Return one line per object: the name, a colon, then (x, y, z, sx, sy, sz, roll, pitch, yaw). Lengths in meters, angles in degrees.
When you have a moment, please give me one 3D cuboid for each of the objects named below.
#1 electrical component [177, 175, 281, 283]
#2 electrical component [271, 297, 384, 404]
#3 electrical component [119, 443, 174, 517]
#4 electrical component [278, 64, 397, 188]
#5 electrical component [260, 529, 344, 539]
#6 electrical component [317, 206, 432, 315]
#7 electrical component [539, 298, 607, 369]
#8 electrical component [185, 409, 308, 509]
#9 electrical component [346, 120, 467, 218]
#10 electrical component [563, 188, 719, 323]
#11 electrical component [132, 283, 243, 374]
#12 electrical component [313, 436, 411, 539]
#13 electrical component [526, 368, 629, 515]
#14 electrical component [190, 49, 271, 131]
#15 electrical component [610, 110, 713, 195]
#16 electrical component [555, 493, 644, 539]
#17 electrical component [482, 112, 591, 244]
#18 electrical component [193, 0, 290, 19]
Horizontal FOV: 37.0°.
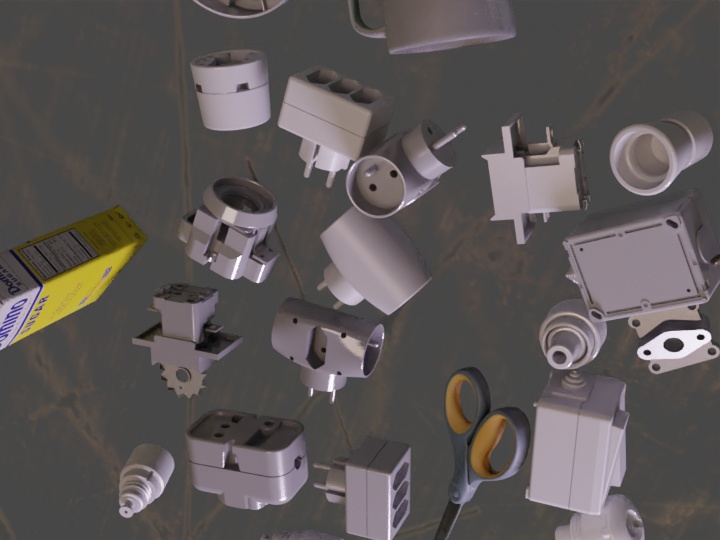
electrical component: (-0.096, -0.035, 0.819, 0.078, 0.058, 0.057, 30, 122, 11)
electrical component: (-0.027, 0.067, 0.836, 0.077, 0.043, 0.079, 16, 116, 18)
electrical component: (-0.192, 0.186, 0.943, 0.040, 0.078, 0.040, 5, 119, 8)
electrical component: (-0.021, -0.096, 0.766, 0.066, 0.047, 0.076, 26, 120, 15)
electrical component: (-0.048, 0.241, 0.918, 0.078, 0.040, 0.040, 10, 114, 21)
electrical component: (0.000, 0.000, 0.797, 0.077, 0.043, 0.079, 49, 121, -1)
electrical component: (0.144, 0.047, 0.740, 0.043, 0.062, 0.043, 9, 113, 21)
electrical component: (-0.094, 0.158, 0.897, 0.095, 0.054, 0.059, 5, 112, 22)
electrical component: (0.038, -0.075, 0.729, 0.079, 0.077, 0.044, -31, 95, 31)
electrical component: (0.182, -0.009, 0.705, 0.096, 0.061, 0.061, -14, 104, 36)
electrical component: (-0.142, 0.046, 0.881, 0.081, 0.042, 0.063, 9, 112, 21)
electrical component: (-0.003, 0.172, 0.866, 0.077, 0.047, 0.065, 9, 114, 21)
electrical component: (0.158, 0.115, 0.761, 0.061, 0.062, 0.096, 10, 114, 20)
electrical component: (-0.092, -0.131, 0.781, 0.055, 0.055, 0.047, 5, 116, 23)
electrical component: (0.190, -0.076, 0.667, 0.044, 0.065, 0.044, 21, 123, 36)
electrical component: (0.175, 0.194, 0.797, 0.062, 0.048, 0.048, -22, 100, 37)
electrical component: (0.119, -0.062, 0.719, 0.064, 0.042, 0.081, -2, 110, 23)
electrical component: (-0.079, -0.222, 0.731, 0.099, 0.064, 0.099, 9, 114, 21)
